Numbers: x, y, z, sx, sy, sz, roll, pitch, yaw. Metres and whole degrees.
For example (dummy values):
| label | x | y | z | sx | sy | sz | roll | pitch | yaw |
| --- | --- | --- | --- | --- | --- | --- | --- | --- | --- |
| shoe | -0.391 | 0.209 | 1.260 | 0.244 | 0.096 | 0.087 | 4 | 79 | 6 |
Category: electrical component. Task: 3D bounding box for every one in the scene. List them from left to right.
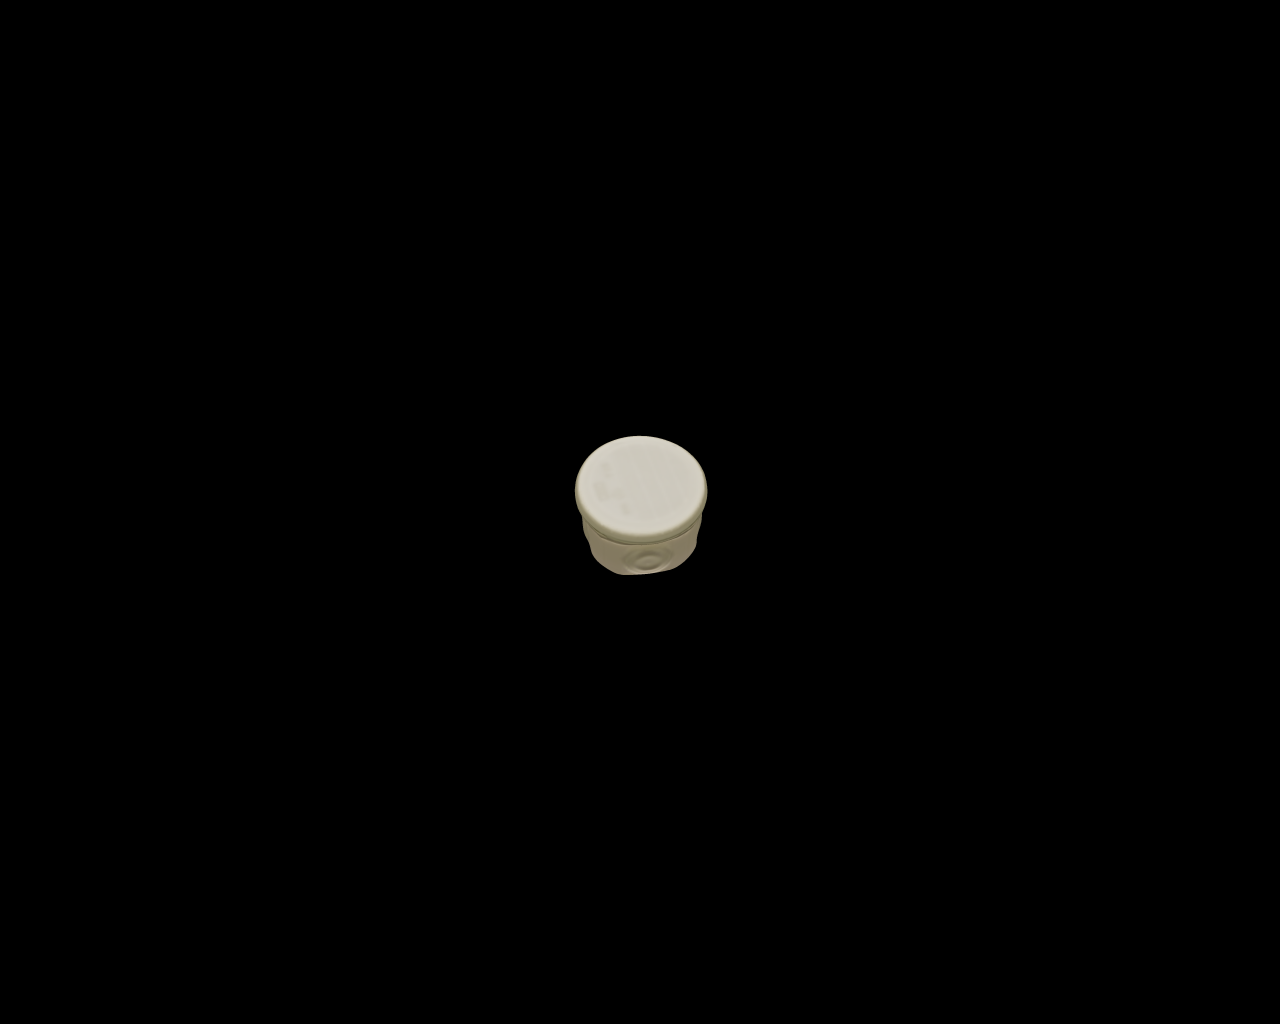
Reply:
| label | x | y | z | sx | sy | sz | roll | pitch | yaw |
| --- | --- | --- | --- | --- | --- | --- | --- | --- | --- |
| electrical component | 0.001 | -0.003 | 0.650 | 0.080 | 0.080 | 0.050 | 0 | -37 | 0 |
